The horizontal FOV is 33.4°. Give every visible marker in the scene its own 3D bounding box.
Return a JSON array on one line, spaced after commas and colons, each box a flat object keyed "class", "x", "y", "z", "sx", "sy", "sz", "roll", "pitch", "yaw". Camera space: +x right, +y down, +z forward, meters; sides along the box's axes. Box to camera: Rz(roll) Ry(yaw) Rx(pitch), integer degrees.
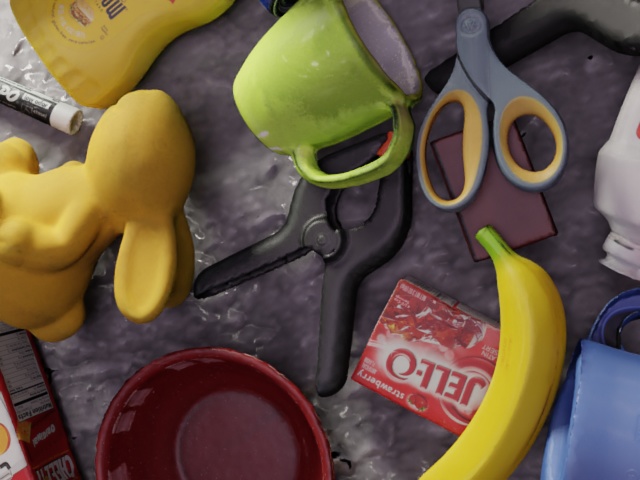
[{"class": "marker", "x": -0.222, "y": -0.104, "z": 0.746, "sx": 0.121, "sy": 0.020, "sz": 0.020, "roll": 23, "pitch": 98, "yaw": 12}]

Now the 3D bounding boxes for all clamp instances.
[{"class": "clamp", "x": 0.153, "y": -0.146, "z": 0.608, "sx": 0.210, "sy": 0.036, "sz": 0.164, "roll": 23, "pitch": 103, "yaw": 37}, {"class": "clamp", "x": -0.005, "y": 0.001, "z": 0.686, "sx": 0.120, "sy": 0.039, "sz": 0.171, "roll": 27, "pitch": 92, "yaw": 11}]

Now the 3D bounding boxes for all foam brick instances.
[{"class": "foam brick", "x": 0.107, "y": -0.032, "z": 0.648, "sx": 0.051, "sy": 0.053, "sz": 0.078, "roll": -21, "pitch": 89, "yaw": 14}]

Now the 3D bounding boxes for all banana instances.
[{"class": "banana", "x": 0.102, "y": 0.093, "z": 0.630, "sx": 0.070, "sy": 0.037, "sz": 0.198, "roll": 25, "pitch": 108, "yaw": 36}]

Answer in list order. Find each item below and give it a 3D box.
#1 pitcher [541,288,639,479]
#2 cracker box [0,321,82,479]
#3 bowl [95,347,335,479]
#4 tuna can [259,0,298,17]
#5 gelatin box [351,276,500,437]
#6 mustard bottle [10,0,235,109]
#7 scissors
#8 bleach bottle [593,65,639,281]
[{"class": "pitcher", "x": 0.247, "y": 0.132, "z": 0.588, "sx": 0.243, "sy": 0.145, "sz": 0.149, "roll": 11, "pitch": 118, "yaw": 10}, {"class": "cracker box", "x": -0.277, "y": 0.106, "z": 0.744, "sx": 0.164, "sy": 0.072, "sz": 0.214, "roll": -21, "pitch": 88, "yaw": 15}, {"class": "bowl", "x": -0.063, "y": 0.146, "z": 0.698, "sx": 0.162, "sy": 0.055, "sz": 0.162, "roll": 1, "pitch": 93, "yaw": 14}, {"class": "tuna can", "x": -0.008, "y": -0.177, "z": 0.653, "sx": 0.086, "sy": 0.086, "sz": 0.034, "roll": -42, "pitch": 85, "yaw": 12}, {"class": "gelatin box", "x": 0.075, "y": 0.075, "z": 0.672, "sx": 0.089, "sy": 0.030, "sz": 0.073, "roll": 28, "pitch": 99, "yaw": 12}, {"class": "mustard bottle", "x": -0.104, "y": -0.177, "z": 0.692, "sx": 0.192, "sy": 0.058, "sz": 0.096, "roll": -36, "pitch": 83, "yaw": 13}, {"class": "scissors", "x": 0.105, "y": -0.112, "z": 0.612, "sx": 0.096, "sy": 0.016, "sz": 0.202, "roll": 11, "pitch": 90, "yaw": 18}, {"class": "bleach bottle", "x": 0.235, "y": -0.091, "z": 0.608, "sx": 0.103, "sy": 0.068, "sz": 0.251, "roll": 26, "pitch": 101, "yaw": 15}]
